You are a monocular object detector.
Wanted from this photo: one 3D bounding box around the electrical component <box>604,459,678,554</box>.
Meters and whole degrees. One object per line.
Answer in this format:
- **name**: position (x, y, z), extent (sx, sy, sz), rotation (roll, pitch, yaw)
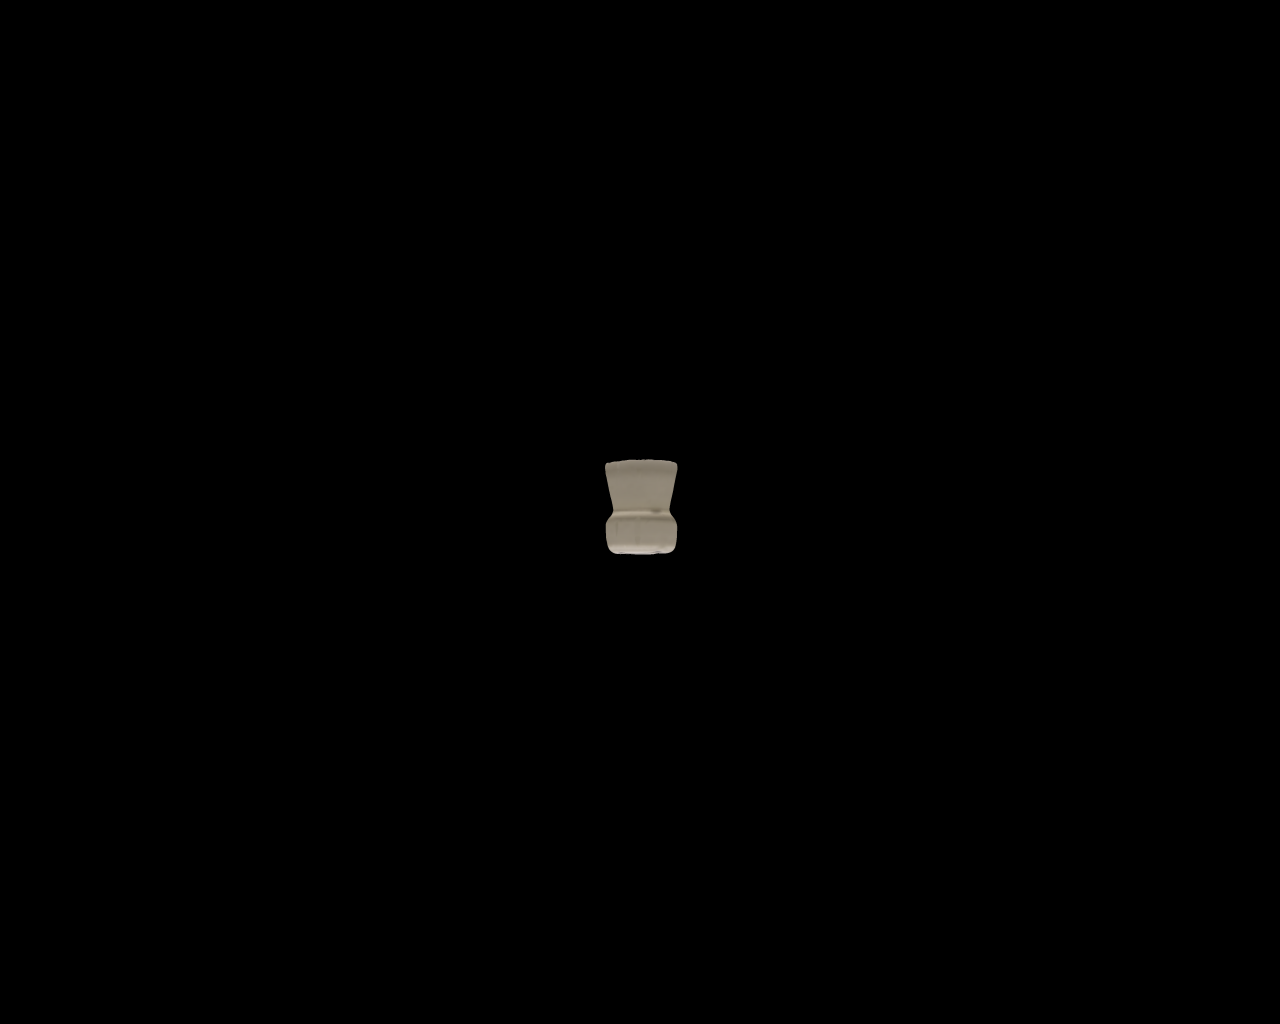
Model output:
- **electrical component**: position (0.001, -0.003, 0.650), extent (0.045, 0.055, 0.045), rotation (0, -4, 0)
